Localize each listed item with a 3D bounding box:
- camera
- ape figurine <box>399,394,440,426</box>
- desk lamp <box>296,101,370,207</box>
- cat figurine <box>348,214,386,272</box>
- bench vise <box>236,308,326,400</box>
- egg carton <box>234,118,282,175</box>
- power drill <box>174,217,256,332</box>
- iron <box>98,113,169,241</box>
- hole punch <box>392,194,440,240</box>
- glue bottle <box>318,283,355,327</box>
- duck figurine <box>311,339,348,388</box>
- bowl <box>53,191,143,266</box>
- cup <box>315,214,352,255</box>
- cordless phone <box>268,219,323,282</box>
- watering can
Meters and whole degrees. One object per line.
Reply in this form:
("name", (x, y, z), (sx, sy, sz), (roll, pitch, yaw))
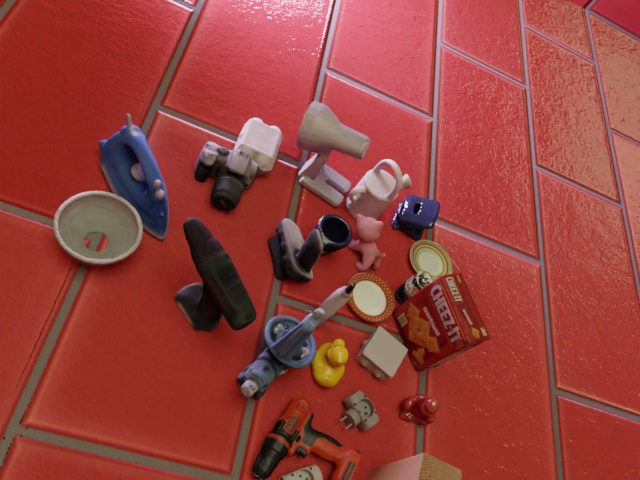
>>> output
("camera", (-0.223, -0.149, 1.344), (0.143, 0.100, 0.137), (21, 55, -15))
("ape figurine", (0.231, 0.375, 1.277), (0.076, 0.092, 0.078), (-33, 80, -37))
("desk lamp", (0.022, -0.221, 1.442), (0.203, 0.213, 0.118), (34, 52, -6))
("cat figurine", (0.124, 0.000, 1.425), (0.067, 0.117, 0.127), (-13, 69, -32))
("bench vise", (-0.064, 0.226, 1.131), (0.122, 0.219, 0.207), (29, 53, -9))
("egg carton", (-0.157, -0.239, 1.451), (0.107, 0.069, 0.150), (23, 54, -14))
("power drill", (-0.220, 0.091, 1.137), (0.076, 0.208, 0.229), (-31, 79, -36))
("iron", (-0.378, -0.139, 1.233), (0.119, 0.141, 0.258), (-20, 73, -34))
("hole punch", (0.260, -0.069, 1.553), (0.101, 0.091, 0.109), (31, 53, -8))
("glue bottle", (0.038, 0.134, 1.267), (0.037, 0.173, 0.078), (47, 52, 5))
("duck figurine", (0.029, 0.264, 1.242), (0.078, 0.086, 0.104), (22, 54, -14))
("bowl", (-0.450, -0.012, 1.164), (0.168, 0.074, 0.167), (13, 57, -20))
("cup", (0.013, 0.005, 1.379), (0.091, 0.094, 0.118), (41, 52, 0))
("cordless phone", (-0.040, 0.003, 1.296), (0.094, 0.184, 0.147), (-6, 65, -30))
("watering can", (0.157, -0.136, 1.474), (0.101, 0.193, 0.173), (49, 52, 6))
